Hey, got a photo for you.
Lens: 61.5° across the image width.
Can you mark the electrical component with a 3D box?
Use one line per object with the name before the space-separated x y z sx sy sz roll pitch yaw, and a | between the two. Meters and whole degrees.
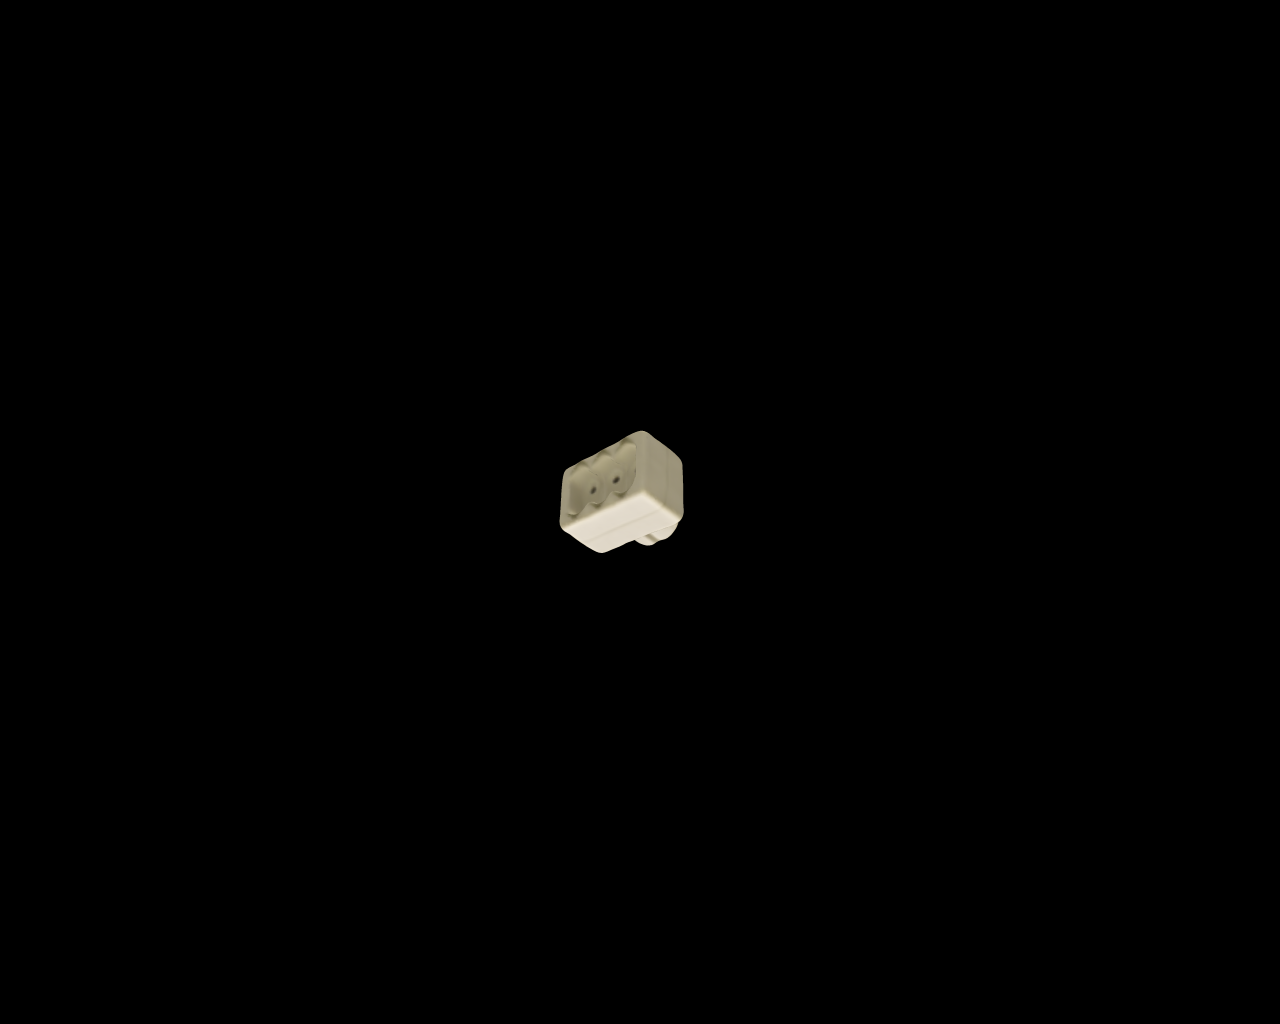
electrical component | 0.001 -0.003 0.650 0.065 0.047 0.076 -24 -41 31
